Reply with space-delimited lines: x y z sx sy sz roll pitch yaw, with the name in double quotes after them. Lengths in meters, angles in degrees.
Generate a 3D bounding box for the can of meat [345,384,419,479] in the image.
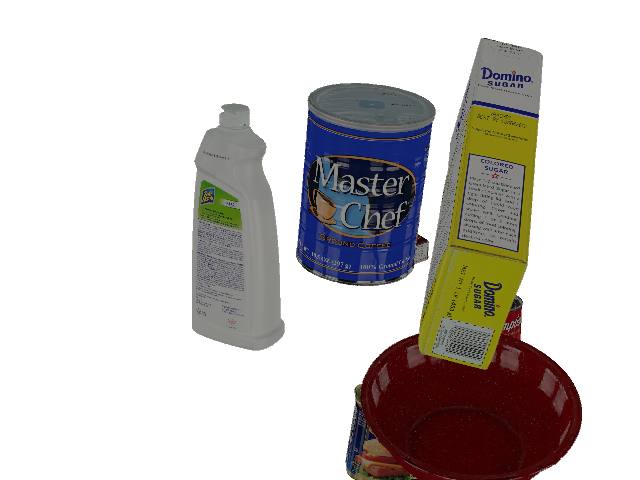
0.079 0.197 1.067 0.102 0.084 0.057 7 17 -4 "can of meat"

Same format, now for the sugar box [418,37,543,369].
0.093 -0.025 0.607 0.048 0.176 0.093 14 -42 4 "sugar box"

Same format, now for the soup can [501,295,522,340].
0.216 0.122 1.333 0.068 0.102 0.068 -1 18 0 "soup can"

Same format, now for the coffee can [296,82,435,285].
0.035 -0.048 0.882 0.103 0.140 0.103 4 25 -2 "coffee can"

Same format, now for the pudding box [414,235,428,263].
0.094 0.013 1.617 0.113 0.039 0.090 -19 30 -26 "pudding box"

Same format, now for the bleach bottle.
-0.085 -0.016 1.118 0.103 0.251 0.068 13 23 25 "bleach bottle"

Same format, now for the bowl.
0.110 0.136 0.797 0.162 0.055 0.162 0 36 0 "bowl"
